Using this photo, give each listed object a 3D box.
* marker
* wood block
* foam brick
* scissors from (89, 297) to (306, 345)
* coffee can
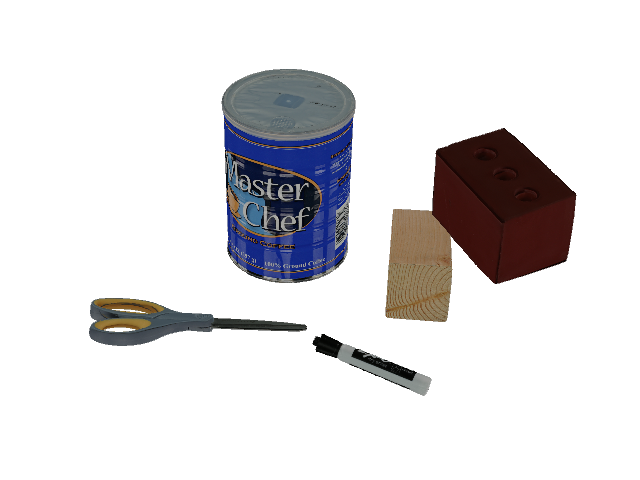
[{"bbox_3d":[0.049,0.120,1.038,0.121,0.020,0.020,21,5,14],"label":"marker"},{"bbox_3d":[0.148,0.033,1.597,0.091,0.090,0.206,4,24,4],"label":"wood block"},{"bbox_3d":[0.109,-0.021,0.647,0.053,0.051,0.078,-18,44,-20],"label":"foam brick"},{"bbox_3d":[-0.120,0.081,0.970,0.202,0.016,0.096,8,19,11],"label":"scissors"},{"bbox_3d":[-0.026,-0.052,0.856,0.103,0.140,0.103,1,36,-1],"label":"coffee can"}]
